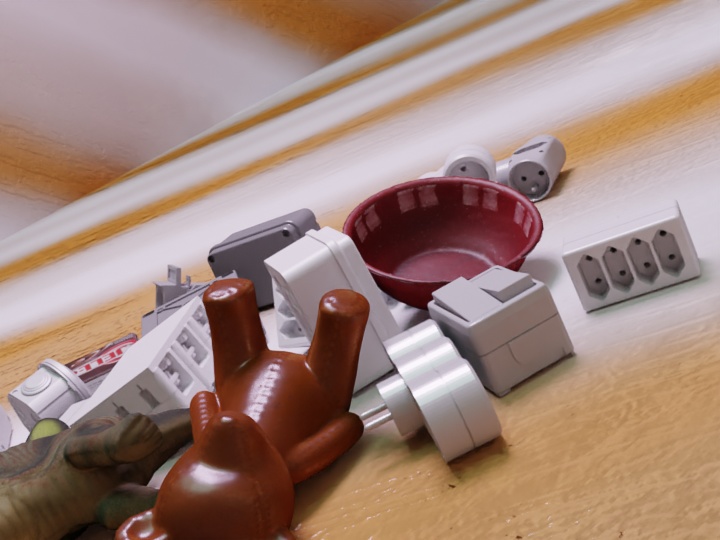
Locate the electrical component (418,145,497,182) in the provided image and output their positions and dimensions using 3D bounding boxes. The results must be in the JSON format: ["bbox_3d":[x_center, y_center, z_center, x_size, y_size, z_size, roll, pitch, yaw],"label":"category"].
[{"bbox_3d":[0.076,-0.073,1.073,0.138,0.052,0.073,-37,12,19],"label":"electrical component"}]

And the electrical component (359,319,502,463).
[{"bbox_3d":[0.034,0.081,0.684,0.074,0.052,0.138,-26,16,-2],"label":"electrical component"}]

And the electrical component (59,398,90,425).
[{"bbox_3d":[-0.249,0.152,0.901,0.076,0.047,0.083,-21,17,21],"label":"electrical component"}]

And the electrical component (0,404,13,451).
[{"bbox_3d":[-0.396,0.140,1.055,0.056,0.108,0.109,-30,16,-7],"label":"electrical component"}]

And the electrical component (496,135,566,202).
[{"bbox_3d":[0.161,-0.097,1.075,0.079,0.043,0.077,-17,18,29],"label":"electrical component"}]

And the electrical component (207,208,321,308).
[{"bbox_3d":[-0.092,-0.008,1.118,0.113,0.078,0.057,-18,15,26],"label":"electrical component"}]

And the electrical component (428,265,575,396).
[{"bbox_3d":[0.090,0.034,0.732,0.062,0.061,0.096,-29,16,-10],"label":"electrical component"}]

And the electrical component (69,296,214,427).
[{"bbox_3d":[-0.167,0.096,0.908,0.089,0.061,0.150,-36,12,18],"label":"electrical component"}]

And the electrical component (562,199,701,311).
[{"bbox_3d":[0.192,-0.017,0.766,0.083,0.047,0.075,-20,17,20],"label":"electrical component"}]

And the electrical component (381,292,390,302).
[{"bbox_3d":[0.000,0.000,0.976,0.081,0.063,0.042,-11,20,42],"label":"electrical component"}]

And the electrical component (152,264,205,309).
[{"bbox_3d":[-0.183,0.036,1.126,0.064,0.081,0.042,-1,7,-24],"label":"electrical component"}]

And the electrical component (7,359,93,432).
[{"bbox_3d":[-0.275,0.124,0.973,0.051,0.080,0.080,-42,22,-30],"label":"electrical component"}]

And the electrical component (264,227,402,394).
[{"bbox_3d":[-0.017,0.029,0.819,0.057,0.113,0.078,-31,17,-10],"label":"electrical component"}]

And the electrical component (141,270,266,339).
[{"bbox_3d":[-0.154,0.056,1.045,0.109,0.056,0.108,-27,16,-5],"label":"electrical component"}]

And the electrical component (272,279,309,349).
[{"bbox_3d":[-0.031,0.032,0.934,0.047,0.065,0.077,-11,-7,41],"label":"electrical component"}]
